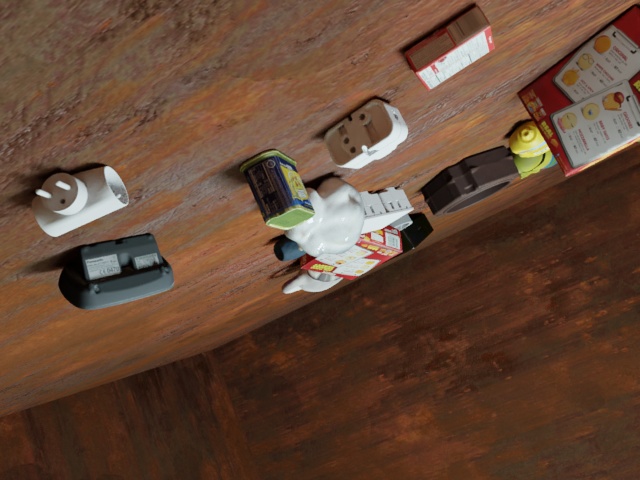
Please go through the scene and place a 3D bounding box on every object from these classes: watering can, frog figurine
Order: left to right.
[{"bbox_3d":[0.003,-0.043,0.853,0.137,0.124,0.158,-58,154,3],"label":"frog figurine"},{"bbox_3d":[0.046,0.081,1.585,0.350,0.105,0.221,-20,168,-23],"label":"watering can"}]
